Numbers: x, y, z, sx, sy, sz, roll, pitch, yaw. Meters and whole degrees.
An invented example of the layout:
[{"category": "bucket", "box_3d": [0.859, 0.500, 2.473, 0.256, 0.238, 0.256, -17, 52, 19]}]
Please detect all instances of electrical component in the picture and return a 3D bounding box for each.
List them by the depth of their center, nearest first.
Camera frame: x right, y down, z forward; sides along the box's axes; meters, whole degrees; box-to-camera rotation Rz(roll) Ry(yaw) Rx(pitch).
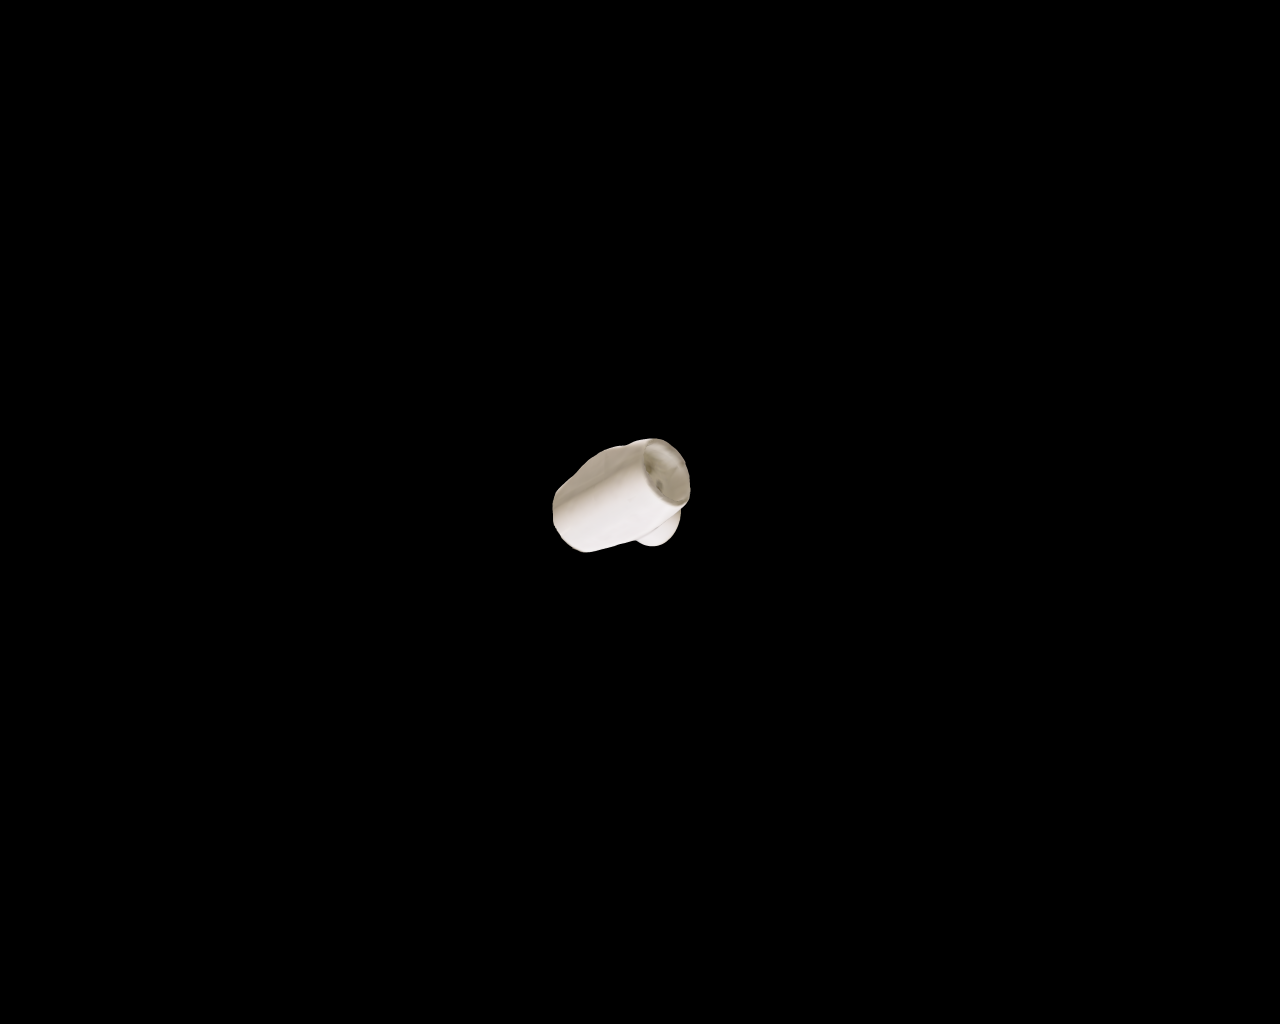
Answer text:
[{"category": "electrical component", "box_3d": [0.001, -0.003, 0.650, 0.077, 0.044, 0.079, -27, -42, 36]}]
